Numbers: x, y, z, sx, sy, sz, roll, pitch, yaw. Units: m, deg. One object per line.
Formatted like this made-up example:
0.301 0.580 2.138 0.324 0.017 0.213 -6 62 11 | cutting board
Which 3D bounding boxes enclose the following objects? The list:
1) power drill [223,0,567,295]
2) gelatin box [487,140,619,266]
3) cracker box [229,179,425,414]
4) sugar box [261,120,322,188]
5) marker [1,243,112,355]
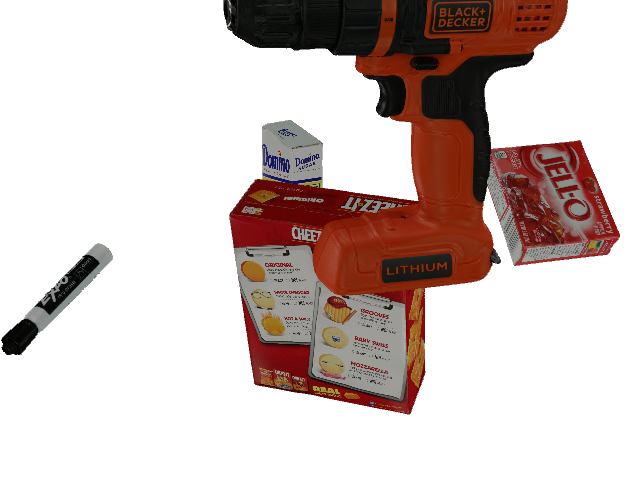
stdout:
0.037 -0.063 0.585 0.184 0.188 0.057 -4 30 -13 | power drill
0.165 -0.029 0.772 0.073 0.089 0.030 -6 -32 -10 | gelatin box
0.013 0.054 1.002 0.164 0.214 0.072 9 39 17 | cracker box
-0.034 -0.042 1.242 0.048 0.176 0.093 -13 27 -22 | sugar box
-0.204 0.046 0.829 0.020 0.020 0.121 0 37 36 | marker
